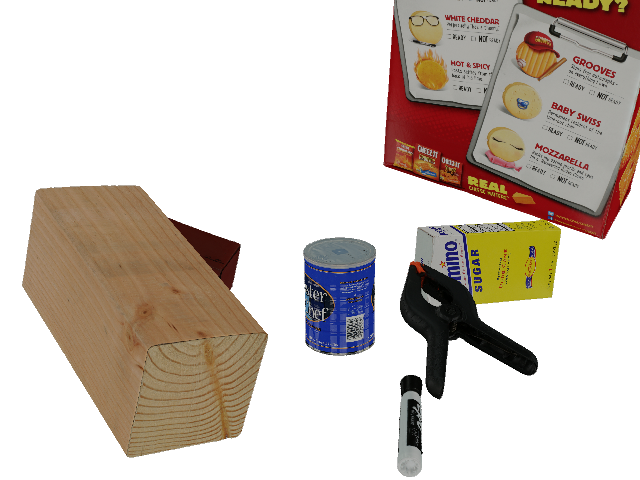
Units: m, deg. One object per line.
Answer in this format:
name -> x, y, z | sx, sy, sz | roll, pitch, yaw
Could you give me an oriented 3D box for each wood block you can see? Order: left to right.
wood block -> -0.133, 0.048, 0.765 | 0.090, 0.091, 0.206 | -4, 32, -35

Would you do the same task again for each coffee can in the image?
coffee can -> 0.028, 0.079, 1.521 | 0.103, 0.140, 0.103 | -1, 21, 0

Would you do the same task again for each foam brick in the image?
foam brick -> -0.122, 0.023, 1.001 | 0.078, 0.051, 0.053 | 20, 34, 8

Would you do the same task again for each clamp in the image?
clamp -> 0.141, 0.086, 1.080 | 0.120, 0.039, 0.171 | 0, 44, -20

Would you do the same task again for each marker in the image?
marker -> 0.073, 0.146, 0.862 | 0.020, 0.020, 0.121 | 0, 26, 6

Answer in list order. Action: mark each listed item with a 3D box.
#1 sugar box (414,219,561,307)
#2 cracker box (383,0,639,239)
sugar box -> 0.199, 0.028, 1.279 | 0.176, 0.093, 0.048 | -5, 20, -23
cracker box -> 0.131, -0.122, 0.676 | 0.164, 0.214, 0.072 | 21, 45, 21
